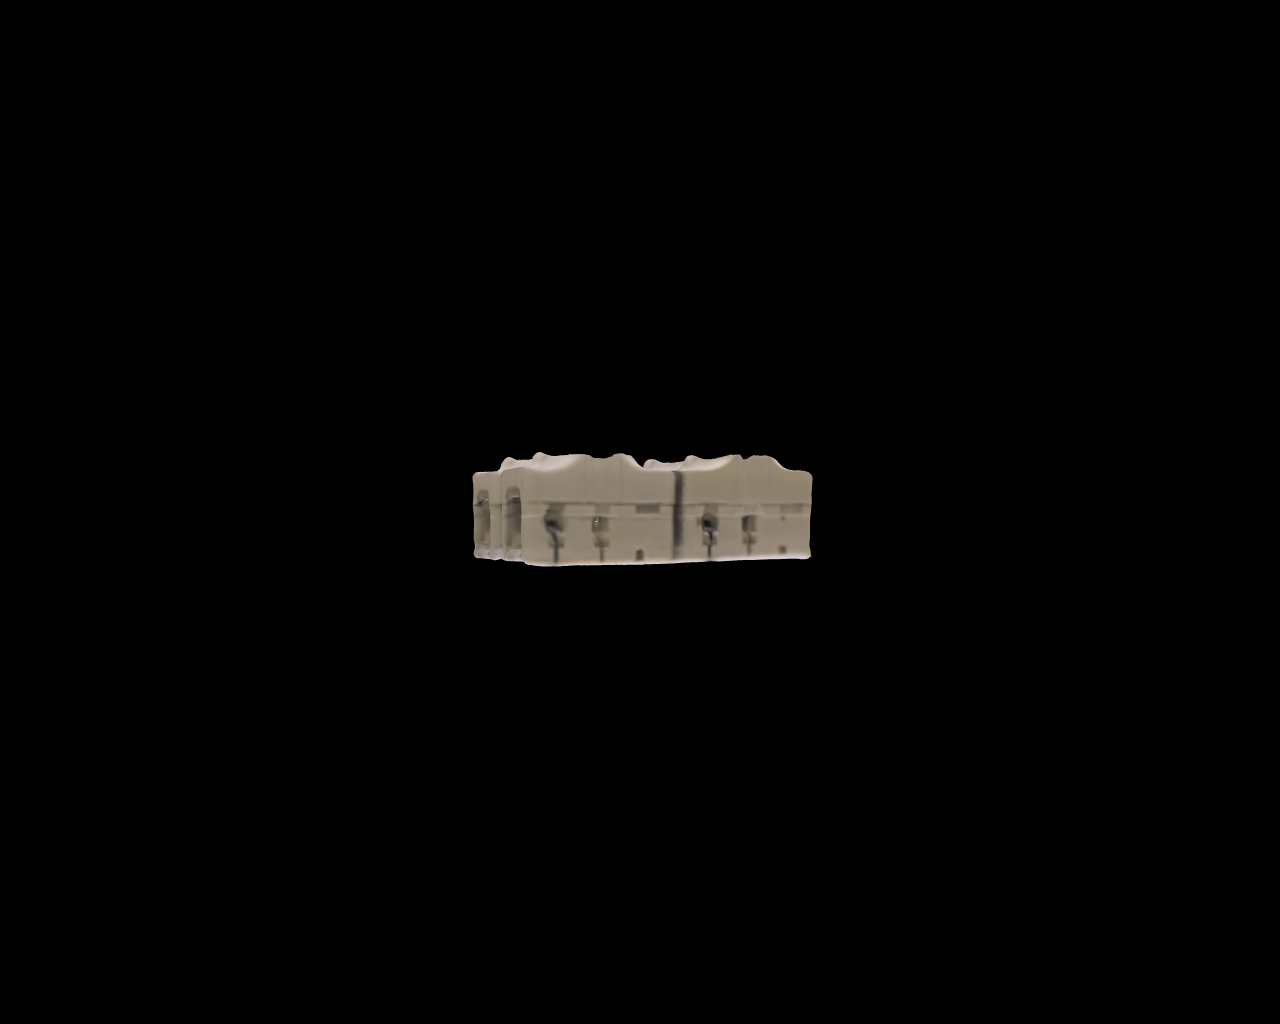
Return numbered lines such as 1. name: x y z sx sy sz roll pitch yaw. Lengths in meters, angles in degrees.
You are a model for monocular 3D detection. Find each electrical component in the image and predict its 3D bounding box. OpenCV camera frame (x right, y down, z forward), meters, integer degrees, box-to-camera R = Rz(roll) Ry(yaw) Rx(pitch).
1. electrical component: 0.001 -0.003 0.650 0.186 0.060 0.105 0 0 -25
